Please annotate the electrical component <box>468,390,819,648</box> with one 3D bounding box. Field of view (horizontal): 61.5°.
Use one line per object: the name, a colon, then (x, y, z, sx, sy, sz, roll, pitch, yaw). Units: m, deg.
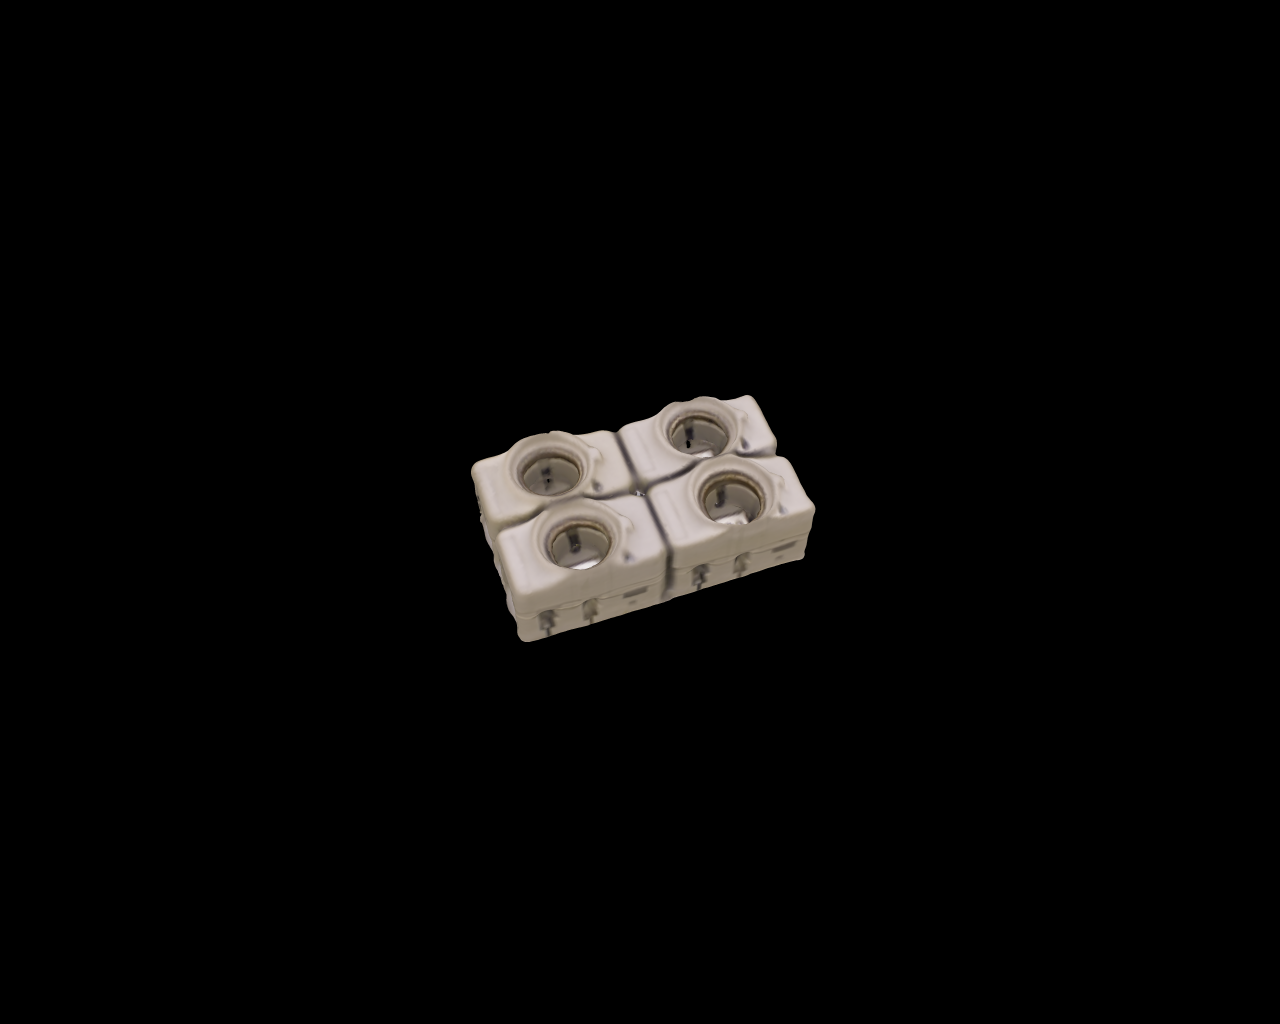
electrical component: (0.001, -0.003, 0.650, 0.186, 0.105, 0.060, -15, -35, -11)
